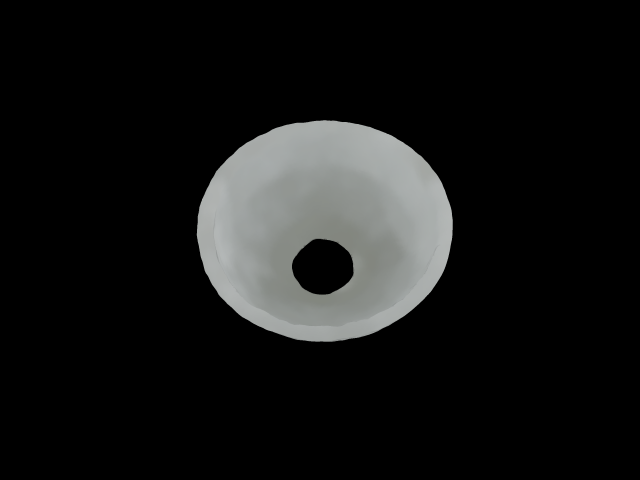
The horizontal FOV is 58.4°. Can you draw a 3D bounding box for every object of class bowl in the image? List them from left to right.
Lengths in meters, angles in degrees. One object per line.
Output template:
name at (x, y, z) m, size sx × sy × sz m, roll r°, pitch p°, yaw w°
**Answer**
bowl at (0.004, 0.001, 0.400) m, size 0.167 × 0.075 × 0.167 m, roll 0°, pitch 60°, yaw 0°
